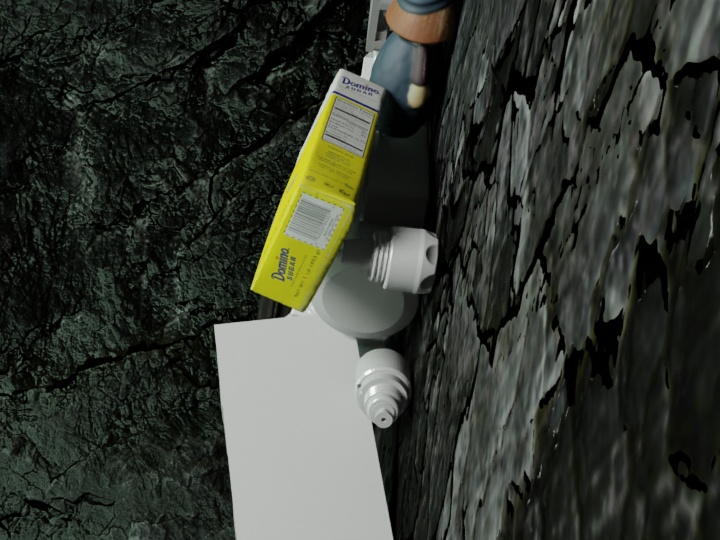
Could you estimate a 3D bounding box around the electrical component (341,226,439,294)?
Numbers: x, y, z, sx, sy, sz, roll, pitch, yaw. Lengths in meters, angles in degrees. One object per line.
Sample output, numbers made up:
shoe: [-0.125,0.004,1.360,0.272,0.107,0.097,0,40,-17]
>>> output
electrical component: [0.019,-0.008,0.708,0.043,0.062,0.043,-172,90,-88]

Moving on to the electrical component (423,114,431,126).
electrical component: [0.045,-0.145,0.876,0.035,0.035,0.061,-86,7,-52]

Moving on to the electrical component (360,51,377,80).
electrical component: [0.030,-0.164,0.949,0.096,0.061,0.061,-90,8,-71]

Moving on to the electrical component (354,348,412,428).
electrical component: [0.016,0.085,0.748,0.078,0.040,0.040,-88,7,-69]

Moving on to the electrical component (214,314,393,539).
electrical component: [-0.046,0.130,0.798,0.060,0.105,0.186,99,163,-57]

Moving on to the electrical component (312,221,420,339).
electrical component: [0.005,0.007,0.798,0.051,0.080,0.080,-78,-2,-52]

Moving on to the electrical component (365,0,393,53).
electrical component: [0.047,-0.252,0.832,0.089,0.062,0.150,-85,4,-48]

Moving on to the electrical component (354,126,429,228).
electrical component: [0.021,-0.048,0.859,0.108,0.056,0.108,-86,4,-52]

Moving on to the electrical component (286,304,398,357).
electrical component: [-0.015,0.053,0.907,0.099,0.100,0.048,101,-171,-54]
